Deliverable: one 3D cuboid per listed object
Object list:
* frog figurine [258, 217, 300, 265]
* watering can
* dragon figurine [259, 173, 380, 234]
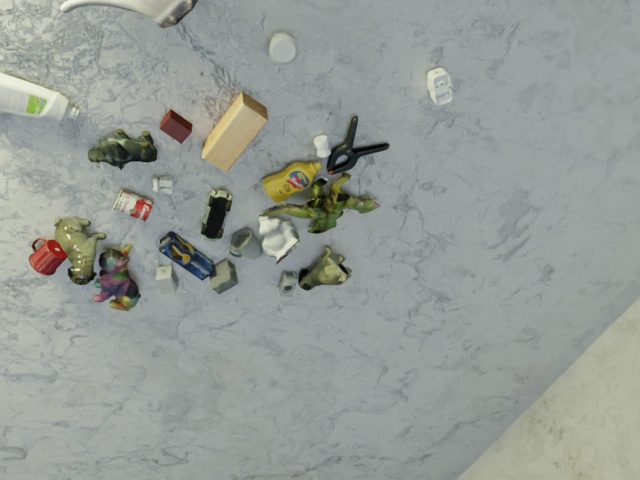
[{"bbox_3d":[-0.152,-0.017,1.758,0.160,0.124,0.135,48,120,2],"label":"frog figurine"},{"bbox_3d":[-0.426,-0.598,1.225,0.345,0.106,0.221,-36,126,16],"label":"watering can"},{"bbox_3d":[0.005,-0.085,1.698,0.411,0.125,0.237,-16,146,-10],"label":"dragon figurine"}]
